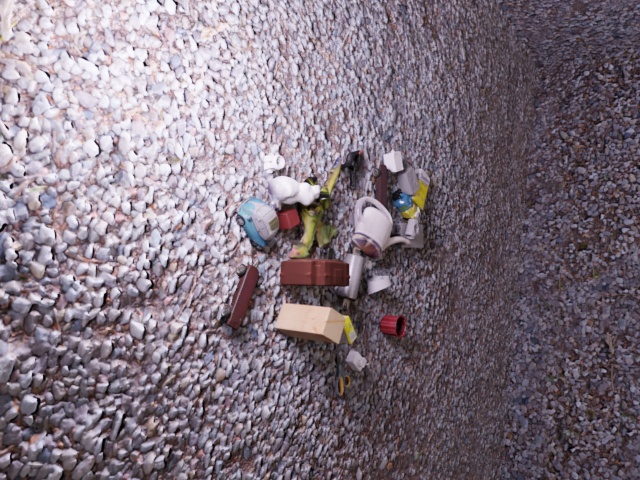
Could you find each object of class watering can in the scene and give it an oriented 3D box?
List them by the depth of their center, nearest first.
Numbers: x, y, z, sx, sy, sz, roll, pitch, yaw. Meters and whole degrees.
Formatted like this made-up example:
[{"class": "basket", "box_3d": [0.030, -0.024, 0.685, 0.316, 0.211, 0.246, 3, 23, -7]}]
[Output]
[{"class": "watering can", "box_3d": [0.244, -0.019, 2.076, 0.343, 0.103, 0.229, 44, 57, -28]}]

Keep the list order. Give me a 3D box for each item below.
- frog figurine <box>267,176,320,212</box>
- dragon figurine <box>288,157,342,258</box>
[{"class": "frog figurine", "box_3d": [-0.084, -0.160, 1.660, 0.135, 0.159, 0.124, 70, -3, -71]}, {"class": "dragon figurine", "box_3d": [0.006, -0.093, 1.842, 0.418, 0.123, 0.237, -52, 143, -36]}]
